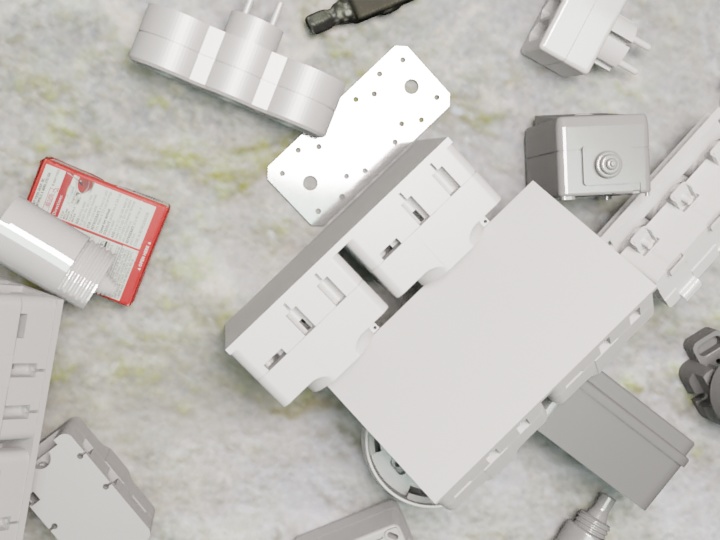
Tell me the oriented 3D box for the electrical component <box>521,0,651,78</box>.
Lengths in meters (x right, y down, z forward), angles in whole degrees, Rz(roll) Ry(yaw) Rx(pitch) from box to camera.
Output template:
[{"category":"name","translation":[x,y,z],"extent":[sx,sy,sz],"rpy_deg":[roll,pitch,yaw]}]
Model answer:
[{"category":"electrical component","translation":[0.164,-0.162,0.738],"extent":[0.077,0.047,0.065],"rpy_deg":[27,93,-10]}]

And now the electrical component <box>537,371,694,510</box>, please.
[{"category":"electrical component","translation":[0.166,0.104,0.750],"extent":[0.113,0.078,0.057],"rpy_deg":[37,93,-9]}]

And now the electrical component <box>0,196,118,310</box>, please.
[{"category":"electrical component","translation":[-0.191,-0.007,0.681],"extent":[0.081,0.043,0.043],"rpy_deg":[32,91,-11]}]

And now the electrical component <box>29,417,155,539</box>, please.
[{"category":"electrical component","translation":[-0.184,0.150,0.722],"extent":[0.050,0.056,0.089],"rpy_deg":[-38,99,-2]}]

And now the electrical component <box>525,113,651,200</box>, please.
[{"category":"electrical component","translation":[0.153,-0.078,0.720],"extent":[0.062,0.096,0.061],"rpy_deg":[-3,92,-7]}]

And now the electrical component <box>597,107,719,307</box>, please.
[{"category":"electrical component","translation":[0.229,-0.039,0.744],"extent":[0.121,0.063,0.079],"rpy_deg":[-48,140,-1]}]

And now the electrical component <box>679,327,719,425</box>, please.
[{"category":"electrical component","translation":[0.270,0.082,0.771],"extent":[0.058,0.057,0.078],"rpy_deg":[-31,98,-3]}]

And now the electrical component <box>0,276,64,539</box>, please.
[{"category":"electrical component","translation":[-0.257,0.097,0.676],"extent":[0.060,0.105,0.186],"rpy_deg":[6,96,-50]}]

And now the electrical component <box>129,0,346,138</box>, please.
[{"category":"electrical component","translation":[-0.074,-0.146,0.707],"extent":[0.138,0.052,0.073],"rpy_deg":[21,92,-8]}]

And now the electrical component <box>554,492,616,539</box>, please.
[{"category":"electrical component","translation":[0.165,0.190,0.780],"extent":[0.035,0.035,0.061],"rpy_deg":[32,89,-9]}]

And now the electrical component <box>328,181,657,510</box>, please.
[{"category":"electrical component","translation":[0.086,0.050,0.690],"extent":[0.186,0.060,0.105],"rpy_deg":[-44,65,-2]}]

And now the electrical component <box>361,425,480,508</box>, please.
[{"category":"electrical component","translation":[0.050,0.119,0.756],"extent":[0.099,0.064,0.099],"rpy_deg":[0,85,2]}]

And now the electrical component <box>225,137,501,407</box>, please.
[{"category":"electrical component","translation":[0.000,0.000,0.704],"extent":[0.186,0.105,0.060],"rpy_deg":[-44,99,-1]}]

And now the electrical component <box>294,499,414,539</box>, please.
[{"category":"electrical component","translation":[-0.006,0.209,0.751],"extent":[0.096,0.061,0.061],"rpy_deg":[-22,98,4]}]
